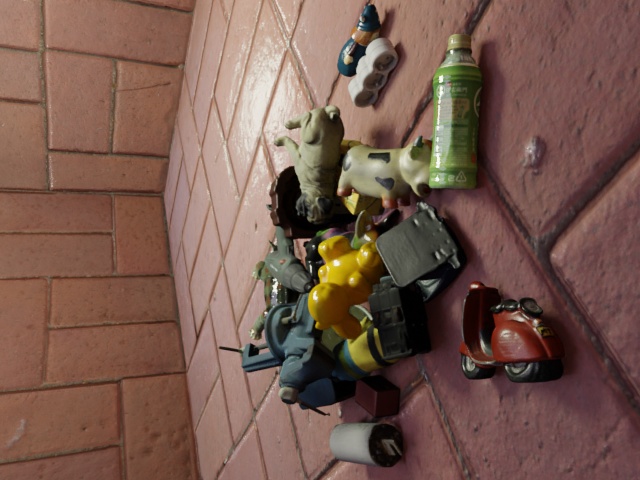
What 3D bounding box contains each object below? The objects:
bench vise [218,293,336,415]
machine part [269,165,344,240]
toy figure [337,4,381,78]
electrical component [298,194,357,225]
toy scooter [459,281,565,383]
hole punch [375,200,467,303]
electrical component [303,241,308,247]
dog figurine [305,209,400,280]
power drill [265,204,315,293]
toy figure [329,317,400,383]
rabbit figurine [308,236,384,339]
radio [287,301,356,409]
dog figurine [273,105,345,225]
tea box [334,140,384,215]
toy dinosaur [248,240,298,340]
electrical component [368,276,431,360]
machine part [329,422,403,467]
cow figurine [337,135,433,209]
[{"bbox_3d":[-0.073,0.214,1.021,0.241,0.128,0.224,-21,51,36],"label":"bench vise"},{"bbox_3d":[-0.028,-0.081,1.177,0.056,0.179,0.179,165,104,-67],"label":"machine part"},{"bbox_3d":[0.081,-0.393,1.063,0.154,0.058,0.064,125,153,-53],"label":"toy figure"},{"bbox_3d":[0.015,-0.071,1.137,0.048,0.119,0.074,160,111,-65],"label":"electrical component"},{"bbox_3d":[0.238,0.116,0.705,0.184,0.075,0.135,149,119,-67],"label":"toy scooter"},{"bbox_3d":[0.169,0.025,0.857,0.116,0.092,0.142,-35,47,16],"label":"hole punch"},{"bbox_3d":[-0.003,-0.004,1.265,0.102,0.045,0.078,159,108,-64],"label":"electrical component"},{"bbox_3d":[0.065,0.006,1.043,0.219,0.108,0.192,-63,41,38],"label":"dog figurine"},{"bbox_3d":[-0.068,0.011,1.260,0.232,0.086,0.207,-172,73,-66],"label":"power drill"},{"bbox_3d":[0.084,0.209,0.989,0.180,0.082,0.089,-41,60,27],"label":"toy figure"},{"bbox_3d":[0.029,0.089,0.911,0.122,0.173,0.162,17,118,18],"label":"rabbit figurine"},{"bbox_3d":[-0.010,0.237,1.149,0.131,0.073,0.229,-23,80,45],"label":"radio"},{"bbox_3d":[0.008,-0.141,1.040,0.172,0.121,0.190,-43,64,60],"label":"dog figurine"},{"bbox_3d":[0.072,-0.128,1.074,0.170,0.068,0.098,-126,43,-54],"label":"tea box"},{"bbox_3d":[-0.100,0.129,1.407,0.192,0.131,0.405,-41,48,43],"label":"toy dinosaur"},{"bbox_3d":[0.131,0.125,0.878,0.058,0.115,0.134,-16,77,25],"label":"electrical component"},{"bbox_3d":[0.085,0.390,1.033,0.243,0.079,0.079,142,124,-61],"label":"machine part"},{"bbox_3d":[0.125,-0.119,0.900,0.195,0.085,0.127,17,112,37],"label":"cow figurine"}]
